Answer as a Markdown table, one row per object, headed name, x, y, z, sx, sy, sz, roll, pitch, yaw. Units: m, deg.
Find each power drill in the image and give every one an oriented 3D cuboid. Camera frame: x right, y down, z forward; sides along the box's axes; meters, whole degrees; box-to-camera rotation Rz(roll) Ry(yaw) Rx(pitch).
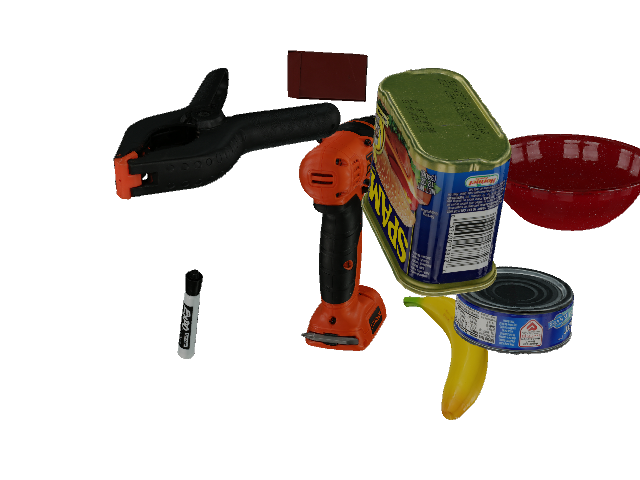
| name | x | y | z | sx | sy | sz | roll | pitch | yaw |
| --- | --- | --- | --- | --- | --- | --- | --- | --- | --- |
| power drill | 0.027 | -0.011 | 0.939 | 0.057 | 0.188 | 0.184 | 4 | 18 | 18 |

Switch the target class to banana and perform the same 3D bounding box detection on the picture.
| name | x | y | z | sx | sy | sz | roll | pitch | yaw |
| --- | --- | --- | --- | --- | --- | --- | --- | --- | --- |
| banana | 0.140 | 0.112 | 1.109 | 0.069 | 0.037 | 0.198 | -26 | 31 | 7 |

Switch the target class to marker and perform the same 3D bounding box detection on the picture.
| name | x | y | z | sx | sy | sz | roll | pitch | yaw |
| --- | --- | --- | --- | --- | --- | --- | --- | --- | --- |
| marker | -0.144 | 0.081 | 1.180 | 0.020 | 0.121 | 0.020 | 7 | 36 | -5 |

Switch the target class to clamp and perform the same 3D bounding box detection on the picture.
| name | x | y | z | sx | sy | sz | roll | pitch | yaw |
| --- | --- | --- | --- | --- | --- | --- | --- | --- | --- |
| clamp | -0.083 | -0.078 | 0.746 | 0.171 | 0.039 | 0.120 | -24 | 34 | -37 |

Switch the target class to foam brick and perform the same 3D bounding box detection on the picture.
| name | x | y | z | sx | sy | sz | roll | pitch | yaw |
| --- | --- | --- | --- | --- | --- | --- | --- | --- | --- |
| foam brick | 0.007 | -0.179 | 1.162 | 0.078 | 0.051 | 0.053 | 0 | 11 | -16 |

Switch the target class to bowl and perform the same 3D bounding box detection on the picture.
| name | x | y | z | sx | sy | sz | roll | pitch | yaw |
| --- | --- | --- | --- | --- | --- | --- | --- | --- | --- |
| bowl | 0.235 | -0.052 | 1.019 | 0.162 | 0.055 | 0.162 | -2 | 24 | 1 |

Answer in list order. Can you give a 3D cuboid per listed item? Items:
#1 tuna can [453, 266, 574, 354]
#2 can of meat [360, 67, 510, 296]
| name | x | y | z | sx | sy | sz | roll | pitch | yaw |
| --- | --- | --- | --- | --- | --- | --- | --- | --- | --- |
| tuna can | 0.141 | 0.049 | 0.779 | 0.086 | 0.034 | 0.086 | 1 | 21 | 0 |
| can of meat | 0.062 | -0.034 | 0.581 | 0.057 | 0.084 | 0.102 | -7 | 39 | -13 |
